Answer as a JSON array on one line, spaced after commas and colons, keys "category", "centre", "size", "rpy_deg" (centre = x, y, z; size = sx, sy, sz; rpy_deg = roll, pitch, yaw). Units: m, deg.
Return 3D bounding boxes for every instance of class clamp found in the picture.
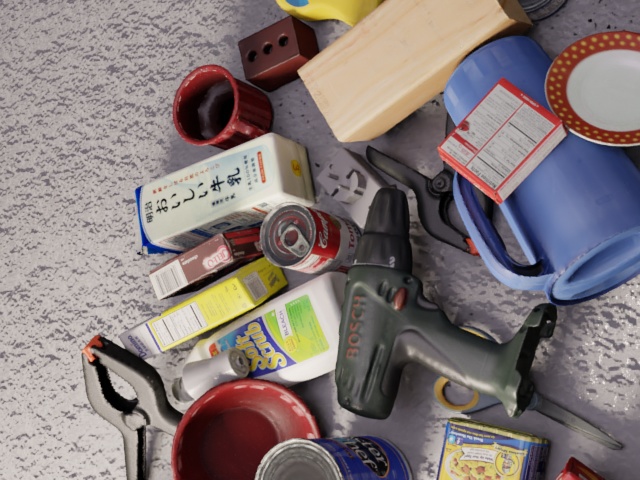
[{"category": "clamp", "centre": [-0.190, 0.195, 1.195], "size": [0.165, 0.036, 0.210], "rpy_deg": [-18, 109, 23]}, {"category": "clamp", "centre": [0.118, -0.056, 1.096], "size": [0.120, 0.039, 0.171], "rpy_deg": [-25, 70, 29]}]

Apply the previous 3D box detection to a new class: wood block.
[{"category": "wood block", "centre": [0.093, -0.191, 1.061], "size": [0.206, 0.090, 0.090], "rpy_deg": [-34, 81, 26]}]

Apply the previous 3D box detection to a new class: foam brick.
[{"category": "foam brick", "centre": [-0.046, -0.212, 1.215], "size": [0.078, 0.051, 0.053], "rpy_deg": [-22, 71, 28]}]

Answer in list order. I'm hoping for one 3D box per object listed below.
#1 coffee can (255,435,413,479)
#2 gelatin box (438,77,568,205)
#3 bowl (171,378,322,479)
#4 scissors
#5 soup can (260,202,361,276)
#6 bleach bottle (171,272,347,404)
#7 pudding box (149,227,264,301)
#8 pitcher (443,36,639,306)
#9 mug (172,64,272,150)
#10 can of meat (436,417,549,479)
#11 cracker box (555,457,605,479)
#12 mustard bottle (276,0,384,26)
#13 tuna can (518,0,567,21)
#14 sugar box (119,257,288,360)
[{"category": "coffee can", "centre": [0.016, 0.245, 1.051], "size": [0.103, 0.140, 0.103], "rpy_deg": [-5, 79, 31]}, {"category": "gelatin box", "centre": [0.159, -0.086, 0.934], "size": [0.089, 0.030, 0.073], "rpy_deg": [-48, 59, 2]}, {"category": "bowl", "centre": [-0.080, 0.225, 1.135], "size": [0.055, 0.162, 0.162], "rpy_deg": [171, 99, -76]}, {"category": "scissors", "centre": [0.186, 0.164, 1.032], "size": [0.202, 0.016, 0.096], "rpy_deg": [44, 107, 29]}, {"category": "soup can", "centre": [-0.007, 0.001, 1.127], "size": [0.069, 0.102, 0.068], "rpy_deg": [-6, 79, 31]}, {"category": "bleach bottle", "centre": [-0.062, 0.128, 1.166], "size": [0.251, 0.068, 0.102], "rpy_deg": [-30, 71, 28]}, {"category": "pudding box", "centre": [-0.123, 0.026, 1.200], "size": [0.114, 0.089, 0.039], "rpy_deg": [-25, 83, 26]}, {"category": "pitcher", "centre": [0.204, -0.067, 0.987], "size": [0.145, 0.149, 0.243], "rpy_deg": [-40, 61, 24]}, {"category": "mug", "centre": [-0.099, -0.141, 1.219], "size": [0.117, 0.081, 0.093], "rpy_deg": [30, 98, 32]}, {"category": "can of meat", "centre": [0.162, 0.219, 1.015], "size": [0.102, 0.057, 0.084], "rpy_deg": [8, 84, 32]}, {"category": "cracker box", "centre": [0.223, 0.324, 0.928], "size": [0.164, 0.072, 0.214], "rpy_deg": [36, 101, 10]}, {"category": "mustard bottle", "centre": [0.003, -0.292, 1.194], "size": [0.192, 0.058, 0.096], "rpy_deg": [17, 91, 33]}, {"category": "tuna can", "centre": [0.212, -0.265, 1.074], "size": [0.086, 0.033, 0.086], "rpy_deg": [-6, 79, 31]}, {"category": "sugar box", "centre": [-0.130, 0.079, 1.194], "size": [0.176, 0.093, 0.048], "rpy_deg": [-30, 90, 26]}]
